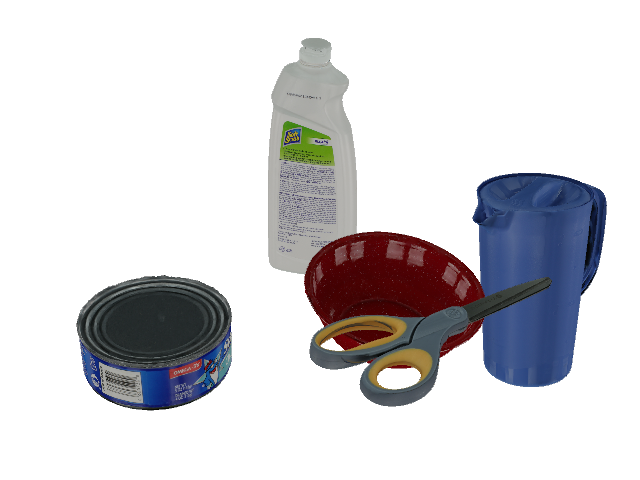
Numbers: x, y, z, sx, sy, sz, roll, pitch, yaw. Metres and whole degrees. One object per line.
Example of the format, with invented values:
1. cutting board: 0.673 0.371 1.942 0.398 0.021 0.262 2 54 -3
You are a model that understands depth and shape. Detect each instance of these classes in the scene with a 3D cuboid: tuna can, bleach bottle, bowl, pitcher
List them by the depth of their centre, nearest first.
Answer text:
1. tuna can: -0.092 0.057 0.602 0.086 0.034 0.086 0 31 0
2. bowl: 0.063 0.062 0.951 0.162 0.055 0.162 5 39 -5
3. bleach bottle: -0.003 -0.085 1.104 0.102 0.251 0.068 6 31 3
4. pitcher: 0.262 0.046 1.283 0.149 0.243 0.145 4 24 14

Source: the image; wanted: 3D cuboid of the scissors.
1. scissors: 0.093 0.067 0.733 0.201 0.016 0.096 -9 34 -17
